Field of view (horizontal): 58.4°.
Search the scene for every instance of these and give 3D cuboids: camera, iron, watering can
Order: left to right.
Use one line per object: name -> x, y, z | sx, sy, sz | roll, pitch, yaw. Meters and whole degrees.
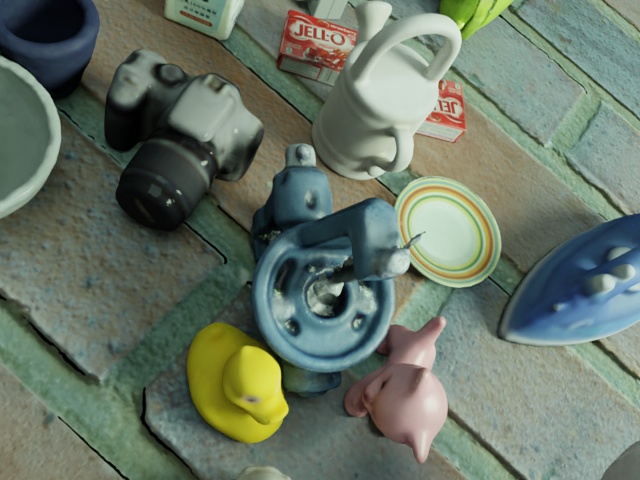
camera -> -0.137, -0.089, 0.518 | 0.143, 0.100, 0.137 | 28, 59, -5
watering can -> 0.063, -0.157, 0.570 | 0.101, 0.194, 0.173 | -26, 76, -28
iron -> 0.317, 0.034, 0.602 | 0.259, 0.141, 0.118 | -21, 74, -27

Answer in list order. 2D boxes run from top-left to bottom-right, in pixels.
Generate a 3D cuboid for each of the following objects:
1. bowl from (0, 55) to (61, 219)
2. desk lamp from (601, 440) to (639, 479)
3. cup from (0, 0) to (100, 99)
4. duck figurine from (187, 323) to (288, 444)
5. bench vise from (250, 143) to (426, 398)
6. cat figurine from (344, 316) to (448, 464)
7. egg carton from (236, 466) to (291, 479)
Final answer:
bowl -> -0.298, -0.072, 0.466 | 0.168, 0.074, 0.167 | 8, 63, -16
desk lamp -> 0.197, 0.239, 0.416 | 0.204, 0.213, 0.118 | -19, 73, -27
cup -> -0.261, -0.180, 0.520 | 0.118, 0.095, 0.092 | 22, 60, -9
duck figurine -> -0.061, 0.108, 0.459 | 0.078, 0.086, 0.104 | -28, 77, -29
bench vise -> -0.006, 0.005, 0.451 | 0.122, 0.219, 0.207 | -19, 73, -27
cat figurine -> 0.076, 0.121, 0.485 | 0.067, 0.117, 0.128 | 31, 59, -3
egg carton -> -0.051, 0.247, 0.406 | 0.107, 0.069, 0.150 | 39, 59, 1
